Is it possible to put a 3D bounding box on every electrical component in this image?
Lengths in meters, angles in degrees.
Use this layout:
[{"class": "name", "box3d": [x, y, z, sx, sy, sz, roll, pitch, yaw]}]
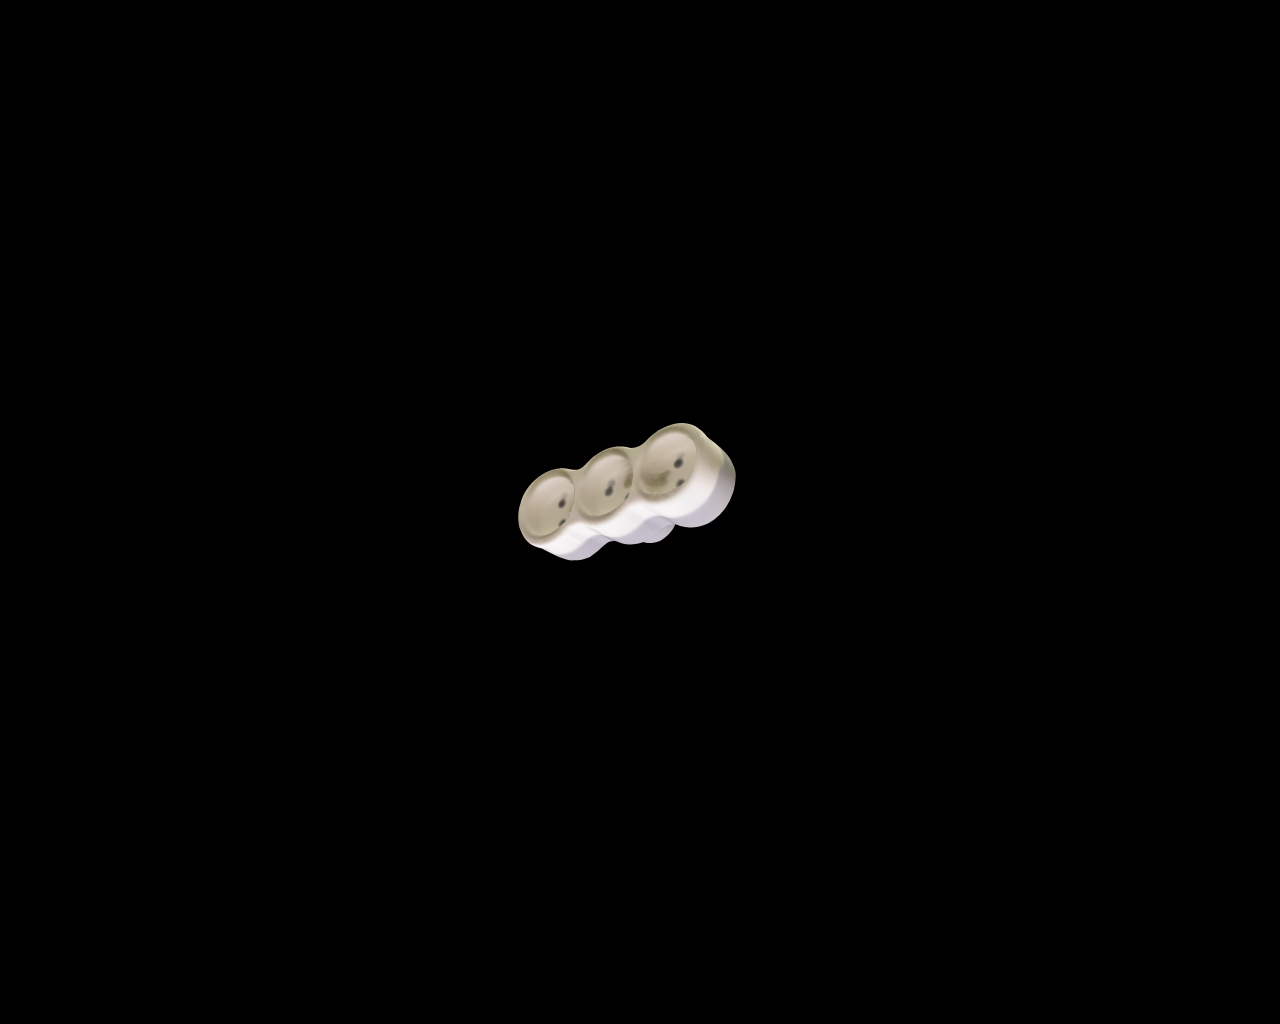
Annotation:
[{"class": "electrical component", "box3d": [0.001, -0.003, 0.650, 0.138, 0.052, 0.073, -18, -32, 31]}]
